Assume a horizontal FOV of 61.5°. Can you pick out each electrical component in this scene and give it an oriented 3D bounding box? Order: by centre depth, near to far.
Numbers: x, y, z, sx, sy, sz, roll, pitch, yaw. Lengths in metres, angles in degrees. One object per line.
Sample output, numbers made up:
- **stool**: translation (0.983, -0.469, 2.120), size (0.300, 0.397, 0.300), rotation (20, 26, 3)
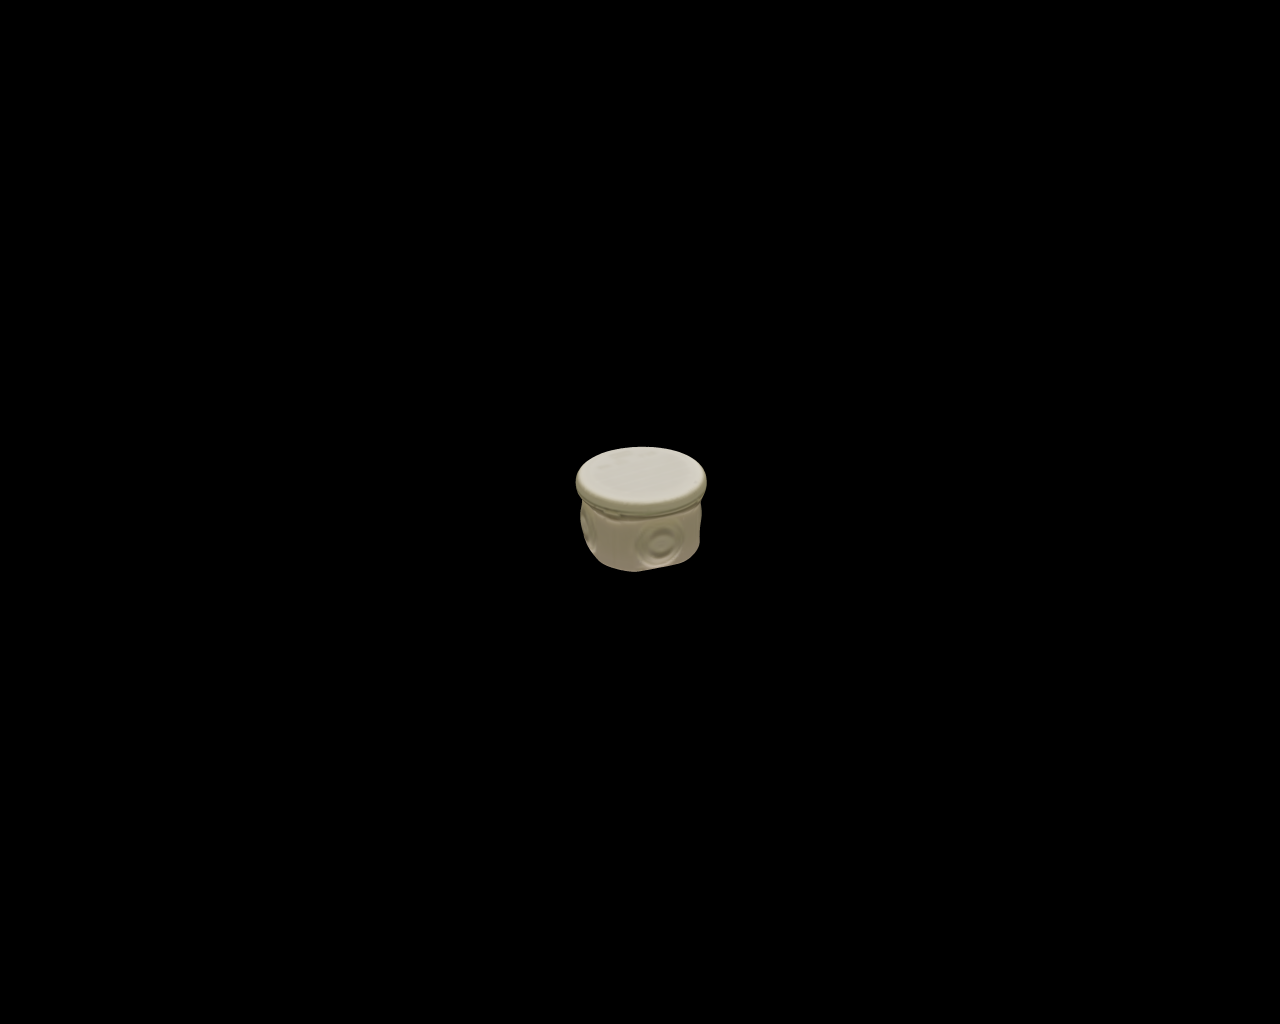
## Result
- **electrical component**: translation (0.001, -0.003, 0.650), size (0.080, 0.050, 0.080), rotation (0, 29, 0)
